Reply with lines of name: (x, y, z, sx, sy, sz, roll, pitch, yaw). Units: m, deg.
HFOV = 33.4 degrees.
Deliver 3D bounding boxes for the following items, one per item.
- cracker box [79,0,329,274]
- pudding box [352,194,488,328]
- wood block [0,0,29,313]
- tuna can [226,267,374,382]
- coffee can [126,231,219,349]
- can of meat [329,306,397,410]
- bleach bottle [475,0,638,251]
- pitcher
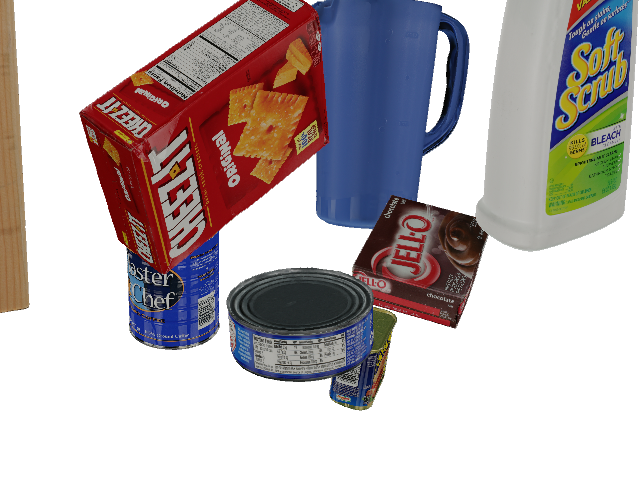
cracker box: (-0.088, -0.095, 0.918, 0.072, 0.164, 0.213, 35, 61, 27)
pudding box: (0.082, 0.015, 0.865, 0.090, 0.039, 0.113, 16, 36, 12)
wood block: (-0.223, -0.064, 0.600, 0.090, 0.206, 0.090, -9, 27, -27)
tuna can: (-0.011, 0.048, 0.624, 0.086, 0.034, 0.086, -2, 23, 1)
coffee can: (-0.162, 0.034, 1.176, 0.103, 0.140, 0.103, 2, 27, -1)
can of meat: (0.048, 0.136, 1.242, 0.057, 0.084, 0.102, 14, 26, 12)
bleach bottle: (0.151, -0.124, 0.670, 0.102, 0.251, 0.068, -18, 31, -24)
pitcher: (0.066, -0.138, 1.146, 0.149, 0.243, 0.144, 7, 9, 24)
